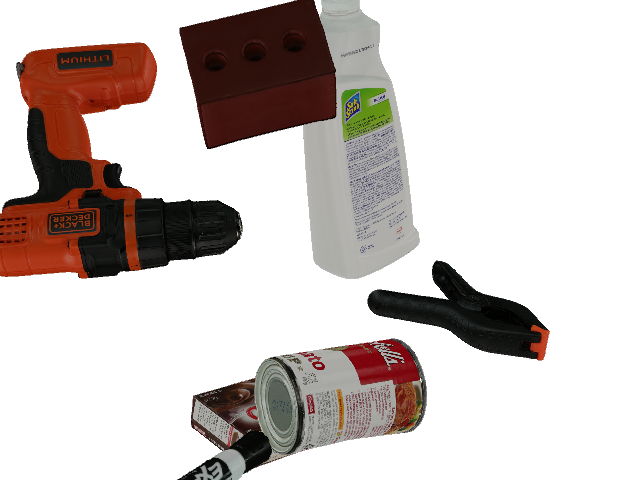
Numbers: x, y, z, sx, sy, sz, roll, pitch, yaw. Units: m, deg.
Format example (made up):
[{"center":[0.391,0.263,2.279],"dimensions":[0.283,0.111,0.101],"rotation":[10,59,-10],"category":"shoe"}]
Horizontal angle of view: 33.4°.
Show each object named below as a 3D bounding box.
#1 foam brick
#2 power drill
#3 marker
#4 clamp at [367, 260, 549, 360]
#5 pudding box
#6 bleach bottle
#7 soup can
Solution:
[{"center":[-0.034,-0.093,0.595],"dimensions":[0.078,0.053,0.051],"rotation":[-15,-22,-3],"category":"foam brick"},{"center":[-0.156,-0.061,0.798],"dimensions":[0.184,0.187,0.057],"rotation":[-4,-32,-6],"category":"power drill"},{"center":[-0.062,0.125,0.540],"dimensions":[0.020,0.020,0.120],"rotation":[0,14,32],"category":"marker"},{"center":[0.144,0.065,1.020],"dimensions":[0.172,0.039,0.120],"rotation":[21,35,26],"category":"clamp"},{"center":[-0.054,0.171,1.025],"dimensions":[0.113,0.039,0.090],"rotation":[-13,29,-42],"category":"pudding box"},{"center":[0.031,-0.097,0.919],"dimensions":[0.102,0.251,0.068],"rotation":[-28,36,-36],"category":"bleach bottle"},{"center":[0.013,0.108,0.742],"dimensions":[0.102,0.068,0.069],"rotation":[-5,2,-30],"category":"soup can"}]
